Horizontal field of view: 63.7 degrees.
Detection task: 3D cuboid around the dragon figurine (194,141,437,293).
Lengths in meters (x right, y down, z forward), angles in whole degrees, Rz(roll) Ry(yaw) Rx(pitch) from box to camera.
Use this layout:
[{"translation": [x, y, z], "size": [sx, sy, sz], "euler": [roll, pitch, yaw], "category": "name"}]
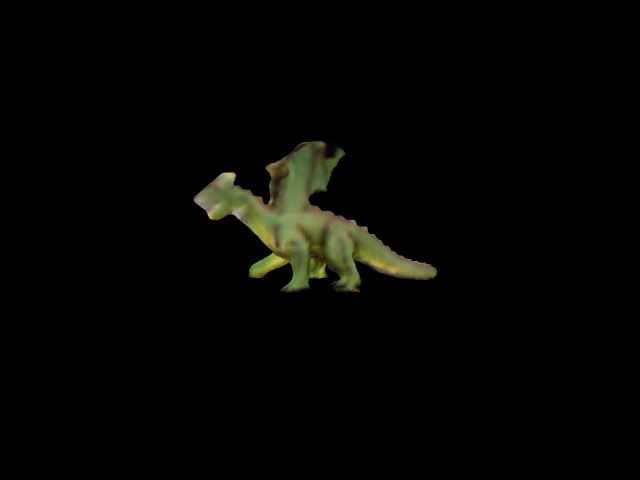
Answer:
[{"translation": [0.003, -0.043, 0.850], "size": [0.411, 0.242, 0.122], "euler": [-2, 4, -15], "category": "dragon figurine"}]
